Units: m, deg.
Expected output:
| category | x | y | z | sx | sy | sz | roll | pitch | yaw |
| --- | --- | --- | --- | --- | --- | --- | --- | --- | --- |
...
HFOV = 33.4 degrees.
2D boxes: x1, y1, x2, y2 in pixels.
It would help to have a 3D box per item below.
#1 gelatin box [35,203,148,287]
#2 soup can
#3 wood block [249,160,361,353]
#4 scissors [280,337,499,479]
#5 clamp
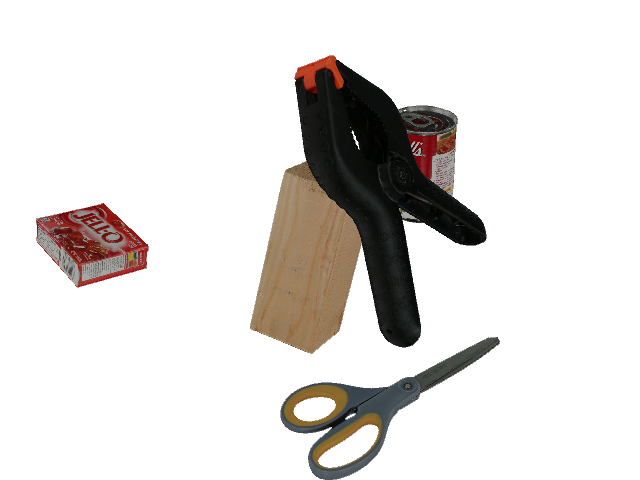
| category | x | y | z | sx | sy | sz | roll | pitch | yaw |
| --- | --- | --- | --- | --- | --- | --- | --- | --- | --- |
| gelatin box | -0.216 | 0.002 | 1.004 | 0.073 | 0.030 | 0.089 | -16 | 39 | -35 |
| soup can | 0.103 | -0.078 | 1.086 | 0.068 | 0.102 | 0.068 | 0 | 30 | 0 |
| wood block | -0.010 | 0.017 | 1.293 | 0.090 | 0.206 | 0.090 | 20 | 21 | 18 |
| scissors | 0.050 | 0.116 | 0.859 | 0.096 | 0.016 | 0.201 | 28 | 49 | 30 |
| clamp | 0.034 | -0.024 | 0.630 | 0.039 | 0.171 | 0.120 | -21 | 29 | 38 |
